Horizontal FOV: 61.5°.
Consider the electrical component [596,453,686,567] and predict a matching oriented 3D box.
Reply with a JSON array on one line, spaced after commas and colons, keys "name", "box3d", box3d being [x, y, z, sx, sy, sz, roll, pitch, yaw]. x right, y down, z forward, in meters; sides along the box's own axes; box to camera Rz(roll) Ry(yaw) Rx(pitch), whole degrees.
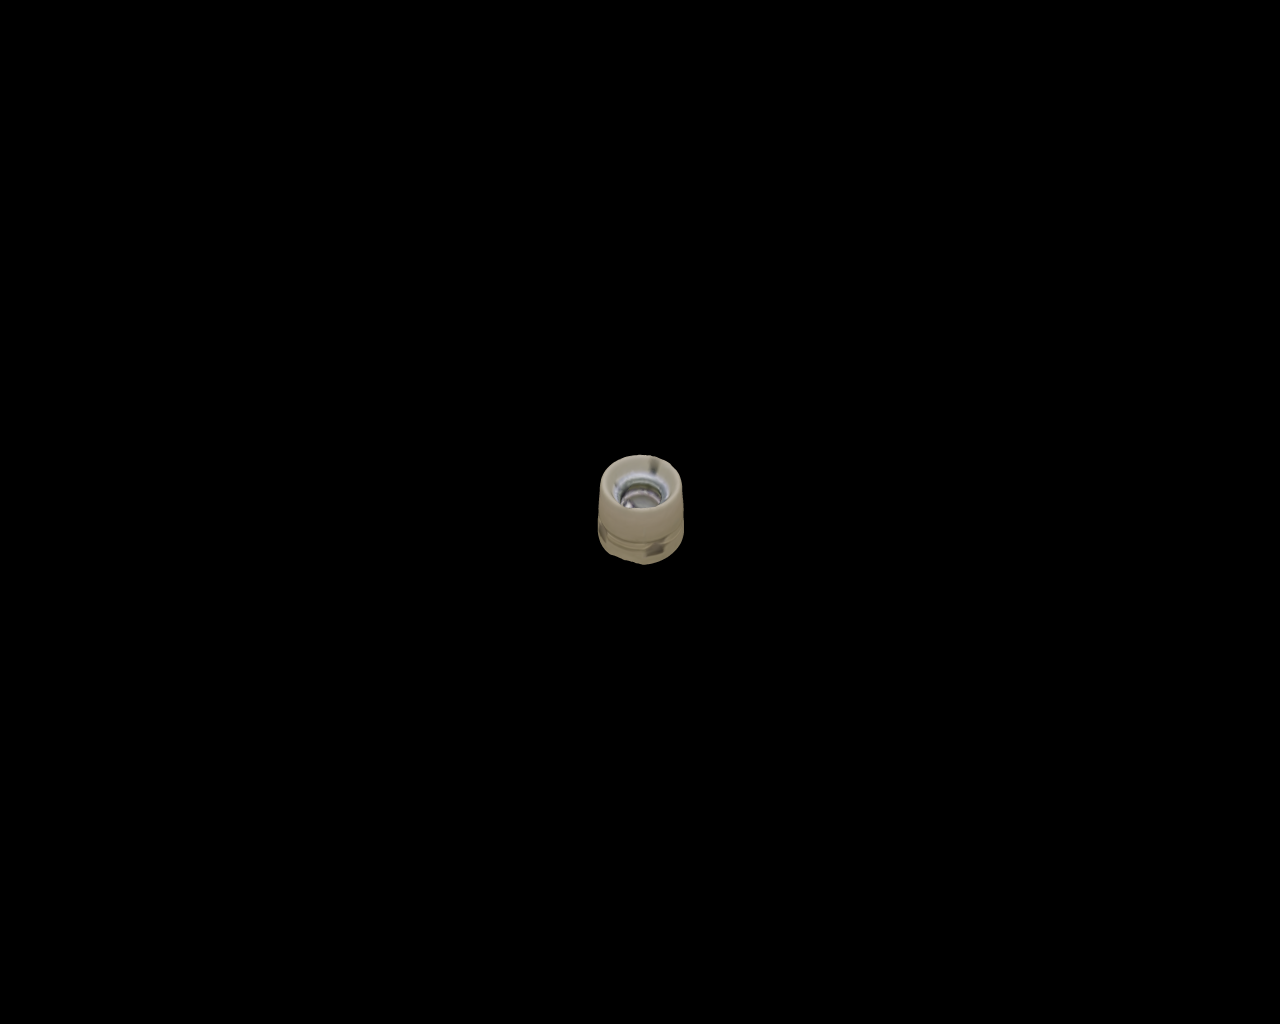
[{"name": "electrical component", "box3d": [0.001, -0.003, 0.650, 0.055, 0.055, 0.047, 0, -42, 0]}]
